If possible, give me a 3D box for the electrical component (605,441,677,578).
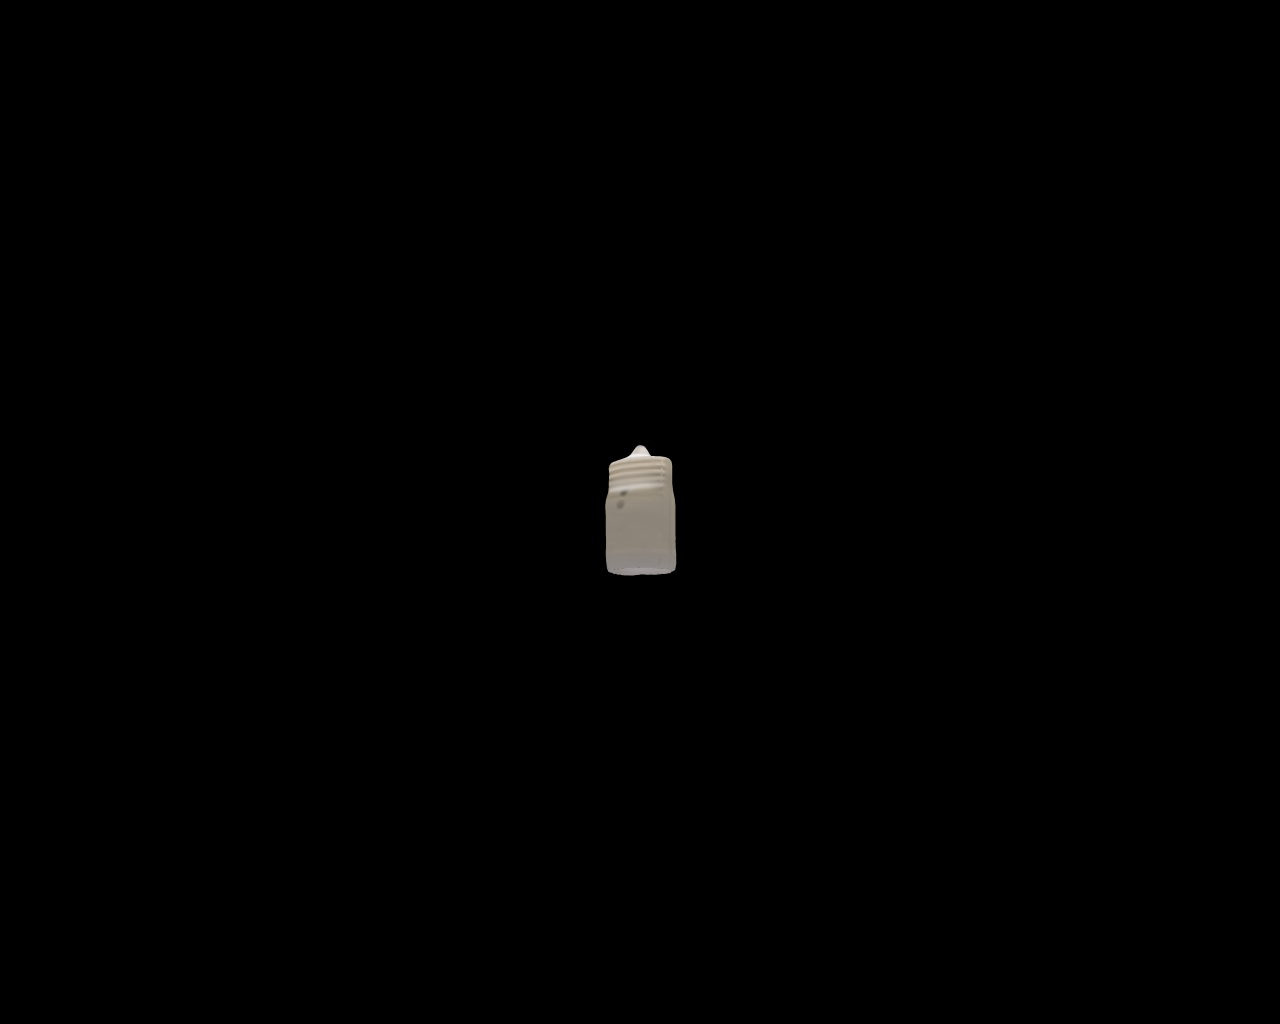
[{"bbox_3d":[0.001,-0.003,0.650,0.043,0.081,0.043,0,-9,0],"label":"electrical component"}]
